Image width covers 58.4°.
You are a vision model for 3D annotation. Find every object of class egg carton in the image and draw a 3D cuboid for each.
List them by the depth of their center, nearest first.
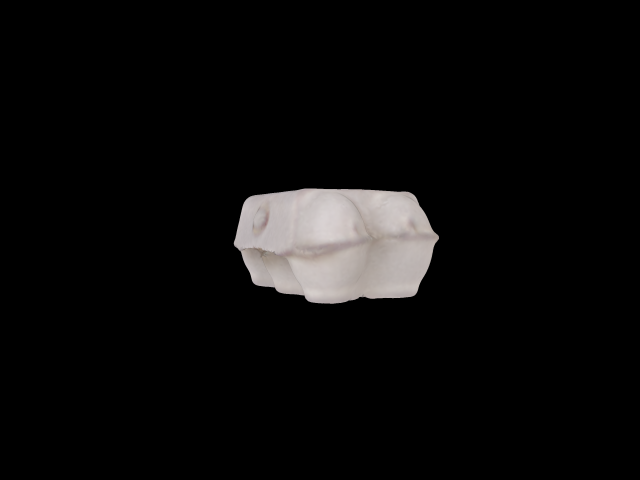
[{"bbox_3d":[0.004,0.001,0.400,0.107,0.069,0.150,-1,2,-27],"label":"egg carton"}]
